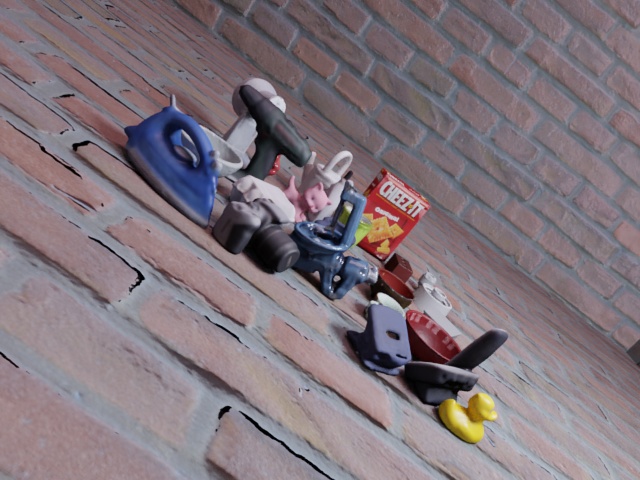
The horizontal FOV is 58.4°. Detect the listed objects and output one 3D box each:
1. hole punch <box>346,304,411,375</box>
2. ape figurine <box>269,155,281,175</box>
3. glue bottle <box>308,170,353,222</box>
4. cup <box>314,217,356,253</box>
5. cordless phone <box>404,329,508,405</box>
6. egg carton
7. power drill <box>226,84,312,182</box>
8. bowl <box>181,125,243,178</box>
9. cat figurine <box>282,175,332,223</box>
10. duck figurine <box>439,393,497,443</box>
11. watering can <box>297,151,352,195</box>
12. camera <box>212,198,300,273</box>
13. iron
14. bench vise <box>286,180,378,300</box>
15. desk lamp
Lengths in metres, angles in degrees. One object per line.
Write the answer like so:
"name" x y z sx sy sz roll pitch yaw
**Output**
"hole punch" 0.123 0.186 1.068 0.109 0.091 0.101 24 22 -39
"ape figurine" -0.138 -0.225 1.581 0.078 0.092 0.076 40 17 7
"glue bottle" 0.032 -0.114 1.504 0.037 0.173 0.078 29 19 -27
"cup" 0.012 0.005 1.298 0.118 0.095 0.091 22 23 -41
"cordless phone" 0.264 0.225 1.095 0.148 0.185 0.094 20 25 -46
"egg carton" -0.127 -0.083 1.284 0.151 0.069 0.107 19 25 -46
"power drill" -0.145 -0.225 1.374 0.230 0.208 0.075 35 17 -10
"bowl" -0.260 -0.189 1.276 0.168 0.074 0.167 34 18 -12
"cat figurine" -0.038 -0.108 1.442 0.128 0.117 0.067 39 17 3
"duck figurine" 0.279 0.317 1.059 0.105 0.086 0.077 33 18 -15
"watering can" 0.013 -0.172 1.578 0.173 0.194 0.101 39 17 2
"camera" -0.105 -0.011 1.093 0.136 0.100 0.144 46 19 22
"iron" -0.255 -0.158 1.095 0.257 0.141 0.119 45 19 21
"bench vise" 0.044 -0.004 1.173 0.208 0.219 0.121 30 19 -24
"desk lamp" -0.178 -0.309 1.508 0.118 0.213 0.202 26 21 -35
